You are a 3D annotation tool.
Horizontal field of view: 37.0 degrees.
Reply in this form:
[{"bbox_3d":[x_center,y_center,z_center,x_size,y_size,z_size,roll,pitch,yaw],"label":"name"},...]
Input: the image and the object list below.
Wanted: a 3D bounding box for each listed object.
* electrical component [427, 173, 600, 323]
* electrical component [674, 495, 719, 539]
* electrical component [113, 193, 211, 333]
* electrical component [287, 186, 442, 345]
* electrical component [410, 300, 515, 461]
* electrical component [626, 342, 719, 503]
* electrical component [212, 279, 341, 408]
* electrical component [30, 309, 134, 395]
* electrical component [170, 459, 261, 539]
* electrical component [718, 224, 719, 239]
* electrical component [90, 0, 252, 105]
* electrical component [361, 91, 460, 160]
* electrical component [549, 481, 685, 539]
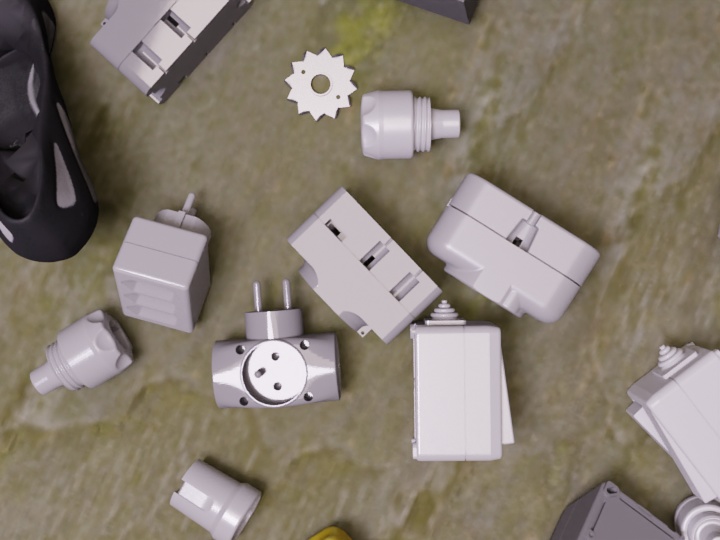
[{"bbox_3d":[0.092,-0.010,0.670,0.095,0.054,0.059,32,92,1],"label":"electrical component"},{"bbox_3d":[0.216,0.161,0.664,0.035,0.061,0.035,0,93,6],"label":"electrical component"},{"bbox_3d":[-0.117,-0.012,0.675,0.047,0.065,0.076,15,62,2],"label":"electrical component"},{"bbox_3d":[0.000,0.000,0.675,0.056,0.050,0.089,-44,90,2],"label":"electrical component"},{"bbox_3d":[0.062,0.067,0.668,0.061,0.062,0.096,-1,91,2],"label":"electrical component"},{"bbox_3d":[0.208,0.091,0.663,0.061,0.062,0.096,-38,89,2],"label":"electrical component"},{"bbox_3d":[-0.053,0.045,0.680,0.077,0.044,0.079,-4,90,2],"label":"electrical component"},{"bbox_3d":[-0.180,0.057,0.685,0.062,0.043,0.043,-31,90,3],"label":"electrical component"},{"bbox_3d":[-0.092,0.147,0.686,0.046,0.040,0.040,30,92,7],"label":"electrical component"},{"bbox_3d":[0.262,-0.035,0.652,0.080,0.080,0.051,10,85,2],"label":"electrical component"},{"bbox_3d":[-0.121,-0.158,0.677,0.056,0.050,0.089,42,92,1],"label":"electrical component"},{"bbox_3d":[0.032,-0.091,0.676,0.062,0.043,0.043,-1,91,1],"label":"electrical component"},{"bbox_3d":[0.143,0.189,0.651,0.062,0.061,0.096,37,51,1],"label":"electrical component"}]
